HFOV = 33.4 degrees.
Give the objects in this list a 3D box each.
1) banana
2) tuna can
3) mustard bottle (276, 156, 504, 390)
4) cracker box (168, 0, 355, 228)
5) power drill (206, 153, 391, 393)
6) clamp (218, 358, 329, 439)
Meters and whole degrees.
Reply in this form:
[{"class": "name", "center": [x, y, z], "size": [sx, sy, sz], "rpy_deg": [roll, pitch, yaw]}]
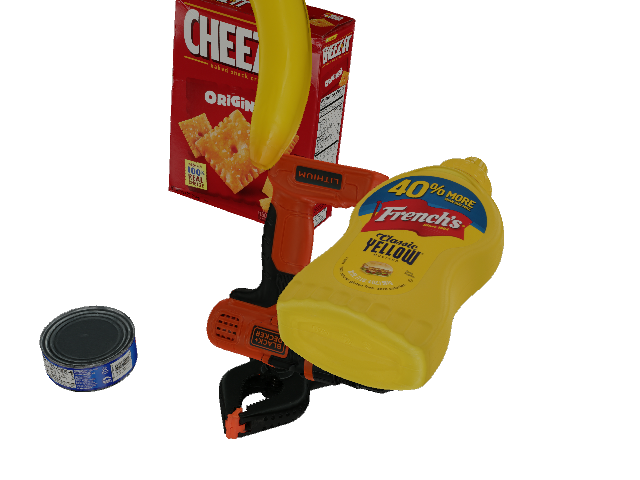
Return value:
[{"class": "banana", "center": [-0.041, -0.148, 0.748], "size": [0.070, 0.198, 0.037], "rpy_deg": [-19, -12, 8]}, {"class": "tuna can", "center": [-0.211, 0.099, 0.977], "size": [0.086, 0.034, 0.086], "rpy_deg": [0, 35, 0]}, {"class": "mustard bottle", "center": [0.059, 0.006, 0.655], "size": [0.096, 0.058, 0.191], "rpy_deg": [15, 43, 25]}, {"class": "cracker box", "center": [-0.064, -0.127, 1.044], "size": [0.164, 0.214, 0.072], "rpy_deg": [20, 34, 21]}, {"class": "power drill", "center": [0.002, 0.027, 0.921], "size": [0.185, 0.187, 0.057], "rpy_deg": [14, 0, 18]}, {"class": "clamp", "center": [-0.035, 0.146, 1.119], "size": [0.165, 0.036, 0.209], "rpy_deg": [12, 26, 13]}]
